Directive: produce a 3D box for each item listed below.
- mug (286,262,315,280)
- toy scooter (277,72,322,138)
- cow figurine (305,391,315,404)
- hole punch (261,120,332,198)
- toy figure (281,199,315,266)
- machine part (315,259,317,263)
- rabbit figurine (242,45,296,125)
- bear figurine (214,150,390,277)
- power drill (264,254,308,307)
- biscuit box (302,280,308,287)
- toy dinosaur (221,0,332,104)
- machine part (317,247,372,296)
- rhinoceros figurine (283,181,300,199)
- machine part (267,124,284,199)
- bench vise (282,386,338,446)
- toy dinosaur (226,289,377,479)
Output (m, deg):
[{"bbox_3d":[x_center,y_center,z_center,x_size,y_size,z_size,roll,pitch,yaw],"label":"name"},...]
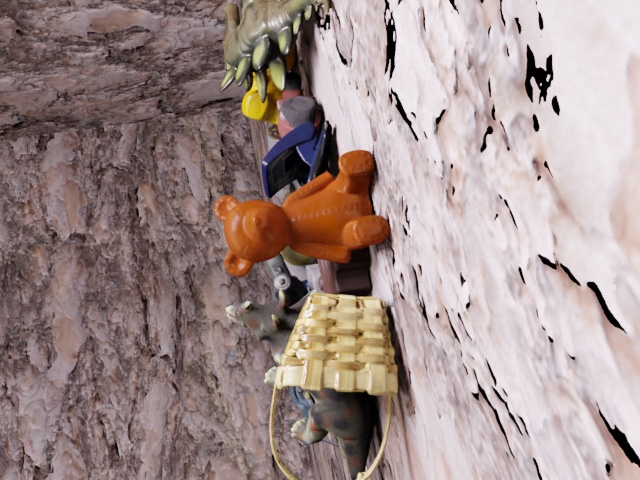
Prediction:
[{"bbox_3d":[-0.059,0.058,1.228,0.109,0.107,0.081,-60,21,-11],"label":"mug"},{"bbox_3d":[-0.039,-0.203,0.952,0.184,0.075,0.135,-104,10,-50],"label":"toy scooter"},{"bbox_3d":[0.016,0.297,1.047,0.167,0.098,0.068,101,152,-67],"label":"cow figurine"},{"bbox_3d":[-0.034,-0.119,0.850,0.142,0.092,0.116,88,-160,-64],"label":"hole punch"},{"bbox_3d":[-0.054,-0.022,1.200,0.082,0.089,0.180,82,172,-56],"label":"toy figure"},{"bbox_3d":[-0.002,-0.003,1.054,0.084,0.039,0.138,-164,67,-72],"label":"machine part"},{"bbox_3d":[-0.090,-0.327,1.101,0.162,0.122,0.173,-120,41,-64],"label":"rabbit figurine"},{"bbox_3d":[-0.030,-0.027,0.656,0.132,0.196,0.120,116,147,-75],"label":"bear figurine"},{"bbox_3d":[-0.079,0.049,1.009,0.207,0.086,0.231,55,173,28],"label":"power drill"},{"bbox_3d":[0.003,0.179,1.132,0.062,0.059,0.203,93,165,-60],"label":"biscuit box"},{"bbox_3d":[-0.091,-0.347,0.906,0.472,0.105,0.198,174,100,-66],"label":"toy dinosaur"},{"bbox_3d":[0.028,0.015,0.800,0.179,0.056,0.179,173,89,-81],"label":"machine part"},{"bbox_3d":[-0.048,-0.123,1.101,0.112,0.073,0.190,-112,15,-52],"label":"rhinoceros figurine"},{"bbox_3d":[-0.078,-0.179,1.235,0.243,0.079,0.079,88,169,-46],"label":"machine part"},{"bbox_3d":[-0.014,0.368,1.182,0.241,0.129,0.223,-68,-7,-70],"label":"bench vise"},{"bbox_3d":[0.016,0.240,0.859,0.405,0.131,0.192,53,147,5],"label":"toy dinosaur"}]
